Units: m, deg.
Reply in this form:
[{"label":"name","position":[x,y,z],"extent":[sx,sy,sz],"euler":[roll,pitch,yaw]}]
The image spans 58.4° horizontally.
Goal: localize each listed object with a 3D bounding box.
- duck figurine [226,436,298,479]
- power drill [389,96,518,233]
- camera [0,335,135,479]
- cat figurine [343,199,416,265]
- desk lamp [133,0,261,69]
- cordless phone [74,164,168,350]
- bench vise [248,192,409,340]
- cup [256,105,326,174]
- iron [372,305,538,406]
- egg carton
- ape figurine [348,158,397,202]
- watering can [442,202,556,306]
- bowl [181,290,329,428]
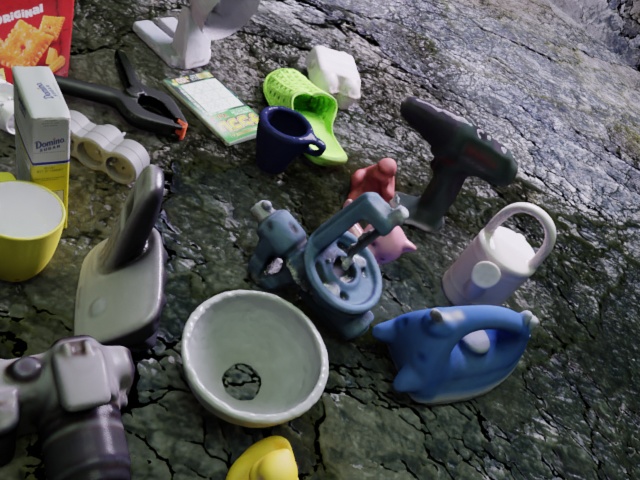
[{"label":"duck figurine","position":[-0.048,0.234,0.559],"extent":[0.077,0.086,0.104],"euler":[25,42,-5]},{"label":"power drill","position":[0.197,-0.115,0.949],"extent":[0.230,0.208,0.075],"euler":[16,43,-14]},{"label":"camera","position":[-0.231,0.165,0.514],"extent":[0.144,0.100,0.136],"euler":[-5,52,-33]},{"label":"cat figurine","position":[0.072,-0.006,0.839],"extent":[0.067,0.117,0.127],"euler":[-26,65,-43]},{"label":"desk lamp","position":[-0.219,-0.409,1.003],"extent":[0.203,0.213,0.118],"euler":[43,43,15]},{"label":"cordless phone","position":[-0.202,0.021,0.608],"extent":[0.094,0.185,0.147],"euler":[5,47,-25]},{"label":"bench vise","position":[0.004,0.010,0.708],"extent":[0.207,0.219,0.121],"euler":[26,41,-4]},{"label":"cup","position":[-0.055,-0.149,0.927],"extent":[0.118,0.095,0.092],"euler":[26,41,-4]},{"label":"iron","position":[0.207,0.130,0.763],"extent":[0.259,0.141,0.118],"euler":[1,49,-28]},{"label":"egg carton","position":[0.024,-0.337,1.176],"extent":[0.107,0.069,0.150],"euler":[9,45,-22]},{"label":"ape figurine","position":[0.097,-0.101,0.967],"extent":[0.077,0.092,0.076],"euler":[44,43,16]},{"label":"watering can","position":[0.273,0.029,0.860],"extent":[0.101,0.194,0.173],"euler":[28,41,-2]},{"label":"bowl","position":[-0.079,0.142,0.641],"extent":[0.168,0.074,0.167],"euler":[16,43,-15]}]
